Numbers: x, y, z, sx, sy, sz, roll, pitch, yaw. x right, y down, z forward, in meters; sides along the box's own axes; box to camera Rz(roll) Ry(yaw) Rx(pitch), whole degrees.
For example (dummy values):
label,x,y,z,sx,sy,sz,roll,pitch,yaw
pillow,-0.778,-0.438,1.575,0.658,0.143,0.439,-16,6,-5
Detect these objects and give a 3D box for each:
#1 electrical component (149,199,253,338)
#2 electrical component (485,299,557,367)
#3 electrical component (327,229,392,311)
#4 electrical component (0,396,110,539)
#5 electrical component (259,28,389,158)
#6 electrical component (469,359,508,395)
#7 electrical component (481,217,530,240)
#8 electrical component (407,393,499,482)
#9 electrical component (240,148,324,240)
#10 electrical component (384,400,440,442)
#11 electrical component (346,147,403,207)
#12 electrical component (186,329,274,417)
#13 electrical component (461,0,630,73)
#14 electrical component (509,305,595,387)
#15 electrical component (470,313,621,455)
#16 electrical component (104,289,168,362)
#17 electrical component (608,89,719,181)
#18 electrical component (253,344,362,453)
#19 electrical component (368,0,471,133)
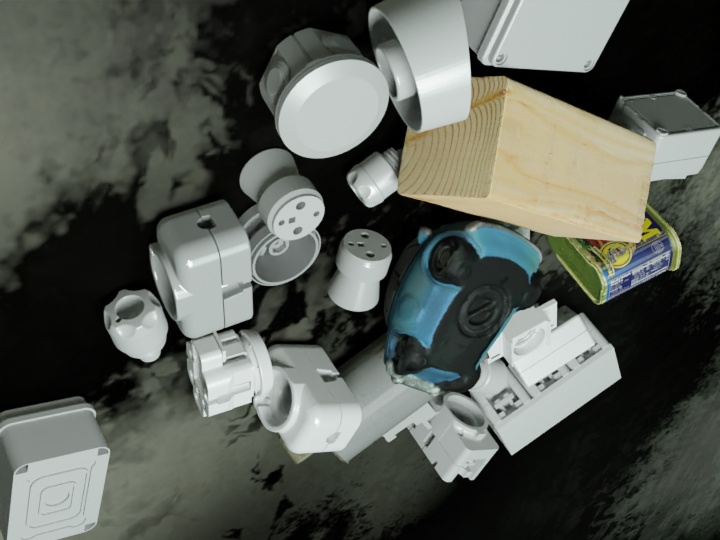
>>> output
label,x,y,z,sx,sy,sz,roll,pitch,yaw
electrical component,-0.117,0.002,0.791,0.059,0.053,0.095,-20,141,-21
electrical component,0.150,0.051,1.052,0.081,0.063,0.042,-26,143,-12
electrical component,0.000,0.000,0.891,0.045,0.045,0.055,-11,137,-30
electrical component,-0.250,0.161,0.859,0.078,0.057,0.113,-9,136,-32
electrical component,-0.025,-0.120,0.729,0.080,0.051,0.080,-19,141,-16
electrical component,0.118,0.105,1.106,0.078,0.040,0.040,16,120,-47
electrical component,0.128,-0.044,0.946,0.043,0.043,0.081,-26,142,-13
electrical component,0.095,0.165,1.112,0.050,0.089,0.055,6,127,-42
electrical component,-0.056,-0.054,0.777,0.045,0.055,0.045,-22,141,-19
electrical component,0.038,0.136,1.075,0.064,0.042,0.081,-34,143,3
electrical component,0.022,-0.078,0.831,0.061,0.035,0.035,-37,144,-4
electrical component,-0.107,0.082,0.886,0.057,0.058,0.078,-16,139,-21
electrical component,0.137,-0.201,0.768,0.109,0.056,0.108,-5,134,-35
electrical component,0.182,0.062,1.100,0.083,0.047,0.075,-33,103,0
electrical component,0.200,0.121,1.168,0.150,0.061,0.089,-35,148,-1
electrical component,-0.166,0.046,0.811,0.043,0.043,0.062,-26,144,-13
electrical component,0.260,-0.116,0.957,0.096,0.061,0.061,-10,137,-30
electrical component,-0.051,0.110,0.930,0.059,0.095,0.053,4,128,-41
electrical component,0.046,-0.145,0.728,0.064,0.099,0.099,-22,142,-8
